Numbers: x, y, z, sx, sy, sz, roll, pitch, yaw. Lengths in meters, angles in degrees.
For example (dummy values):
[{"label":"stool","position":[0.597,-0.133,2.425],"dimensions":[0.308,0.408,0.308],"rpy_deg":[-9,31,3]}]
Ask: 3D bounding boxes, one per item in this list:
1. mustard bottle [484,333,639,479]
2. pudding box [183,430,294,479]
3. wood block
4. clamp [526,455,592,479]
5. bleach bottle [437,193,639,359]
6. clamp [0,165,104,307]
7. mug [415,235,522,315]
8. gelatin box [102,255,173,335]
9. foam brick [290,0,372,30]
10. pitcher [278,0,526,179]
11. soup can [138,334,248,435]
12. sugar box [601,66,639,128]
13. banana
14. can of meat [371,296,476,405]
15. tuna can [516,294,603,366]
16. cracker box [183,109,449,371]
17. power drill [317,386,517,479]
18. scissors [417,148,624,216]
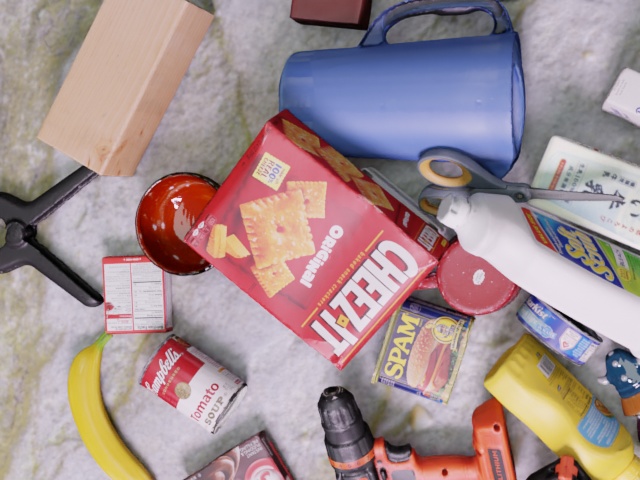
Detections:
[{"label":"mustard bottle","position":[0.255,0.184,1.073],"dimensions":[0.191,0.096,0.058],"rpy_deg":[44,119,7]},{"label":"pudding box","position":[-0.087,0.277,1.182],"dimensions":[0.113,0.039,0.090],"rpy_deg":[-33,86,12]},{"label":"wood block","position":[-0.211,-0.180,1.168],"dimensions":[0.091,0.090,0.206],"rpy_deg":[30,98,10]},{"label":"clamp","position":[0.248,0.279,1.069],"dimensions":[0.120,0.039,0.171],"rpy_deg":[10,138,2]},{"label":"bleach bottle","position":[0.225,0.024,1.022],"dimensions":[0.250,0.102,0.068],"rpy_deg":[24,128,-17]},{"label":"clamp","position":[-0.338,-0.017,1.228],"dimensions":[0.210,0.036,0.164],"rpy_deg":[8,93,12]},{"label":"mug","position":[0.151,0.035,1.098],"dimensions":[0.117,0.081,0.093],"rpy_deg":[-7,90,12]},{"label":"gelatin box","position":[-0.205,0.061,1.205],"dimensions":[0.073,0.030,0.089],"rpy_deg":[-3,91,11]},{"label":"foam brick","position":[0.014,-0.254,1.134],"dimensions":[0.078,0.053,0.051],"rpy_deg":[8,94,13]},{"label":"pitcher","position":[0.086,-0.152,1.086],"dimensions":[0.243,0.145,0.149],"rpy_deg":[1,51,15]},{"label":"soup can","position":[-0.139,0.159,1.175],"dimensions":[0.102,0.068,0.068],"rpy_deg":[33,98,9]},{"label":"sugar box","position":[0.364,-0.111,1.040],"dimensions":[0.176,0.093,0.048],"rpy_deg":[30,97,9]},{"label":"banana","position":[-0.245,0.206,1.215],"dimensions":[0.070,0.037,0.198],"rpy_deg":[-18,88,14]},{"label":"can of meat","position":[0.109,0.115,1.124],"dimensions":[0.084,0.057,0.102],"rpy_deg":[18,96,8]},{"label":"tuna can","position":[0.241,0.088,1.078],"dimensions":[0.086,0.086,0.034],"rpy_deg":[38,100,9]},{"label":"cracker box","position":[-0.007,0.001,1.065],"dimensions":[0.213,0.072,0.164],"rpy_deg":[40,115,1]},{"label":"power drill","position":[0.101,0.216,1.101],"dimensions":[0.188,0.057,0.184],"rpy_deg":[-11,118,13]},{"label":"scissors","position":[0.180,-0.059,1.030],"dimensions":[0.202,0.016,0.096],"rpy_deg":[-8,133,33]}]
